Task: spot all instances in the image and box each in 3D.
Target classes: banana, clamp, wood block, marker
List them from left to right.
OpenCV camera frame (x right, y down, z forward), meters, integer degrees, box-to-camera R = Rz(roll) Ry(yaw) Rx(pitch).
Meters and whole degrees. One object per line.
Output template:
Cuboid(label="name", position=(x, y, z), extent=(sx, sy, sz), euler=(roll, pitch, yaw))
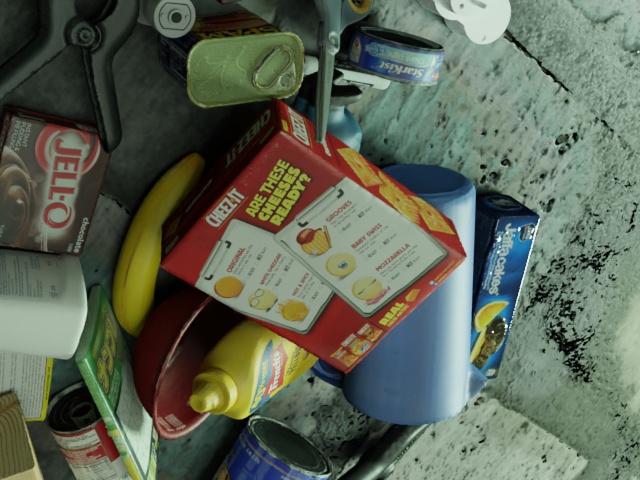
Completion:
Cuboid(label="wood block", position=(-0.287, 0.246, 0.955), extent=(0.090, 0.090, 0.206), euler=(-16, 134, -15))
Cuboid(label="clamp", position=(-0.182, -0.153, 0.841), extent=(0.120, 0.039, 0.171), euler=(27, 96, -39))
Cuboid(label="banana", position=(-0.153, 0.013, 0.972), extent=(0.069, 0.037, 0.198), euler=(-18, 130, -53))
Cuboid(label="marker", position=(0.010, -0.156, 0.979), extent=(0.120, 0.020, 0.020), euler=(6, 112, -31))
Cuboid(label="clamp", position=(0.059, 0.246, 1.162), extent=(0.209, 0.036, 0.164), euler=(-42, 164, -19))

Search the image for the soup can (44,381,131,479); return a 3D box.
Cuboid(label="soup can", position=(-0.211, 0.193, 1.011), extent=(0.068, 0.069, 0.102), euler=(-26, 125, -15))

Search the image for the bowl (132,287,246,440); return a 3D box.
Cuboid(label="bowl", position=(-0.125, 0.102, 0.992), extent=(0.161, 0.055, 0.162), euler=(-49, 153, -36))

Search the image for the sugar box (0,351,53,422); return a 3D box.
Cuboid(label="sugar box", position=(-0.325, 0.118, 0.926), extent=(0.176, 0.048, 0.093), euler=(0, 117, -25))

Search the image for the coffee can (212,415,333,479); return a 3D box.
Cuboid(label="coffee can", position=(-0.066, 0.269, 1.107), extent=(0.102, 0.103, 0.140), euler=(25, 101, -35))

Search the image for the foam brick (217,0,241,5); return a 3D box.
Cuboid(label="foam brick", position=(-0.058, -0.233, 0.882), extent=(0.078, 0.051, 0.053), euler=(-19, 122, -19))

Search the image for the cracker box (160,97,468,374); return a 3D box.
Cuboid(label="cracker box", position=(-0.006, 0.001, 0.929), extent=(0.213, 0.072, 0.164), euler=(33, 114, -26))

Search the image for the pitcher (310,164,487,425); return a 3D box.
Cuboid(label="pitcher", position=(0.081, 0.052, 1.069), extent=(0.149, 0.145, 0.243), euler=(-16, 118, -35))

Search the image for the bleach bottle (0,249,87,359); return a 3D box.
Cuboid(label="bleach bottle", position=(-0.321, 0.037, 0.864), extent=(0.250, 0.103, 0.068), euler=(11, 117, -25))

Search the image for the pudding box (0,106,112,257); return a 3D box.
Cuboid(label="pudding box", position=(-0.231, -0.048, 0.893), extent=(0.089, 0.039, 0.113), euler=(10, 109, -32))

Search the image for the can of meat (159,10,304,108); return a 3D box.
Cuboid(label="can of meat", position=(-0.076, -0.154, 0.893), extent=(0.102, 0.084, 0.057), euler=(-11, 119, -23))

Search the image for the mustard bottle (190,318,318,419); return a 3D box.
Cuboid(label="mustard bottle", position=(-0.060, 0.114, 0.998), extent=(0.191, 0.058, 0.096), euler=(-30, 141, -56))

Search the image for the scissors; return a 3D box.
Cuboid(label="scissors", position=(0.019, -0.170, 0.910), extent=(0.096, 0.016, 0.202), euler=(10, 71, -51))

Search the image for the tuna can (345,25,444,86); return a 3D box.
Cuboid(label="tuna can", position=(0.068, -0.167, 0.963), extent=(0.086, 0.086, 0.034), euler=(3, 112, -29))
